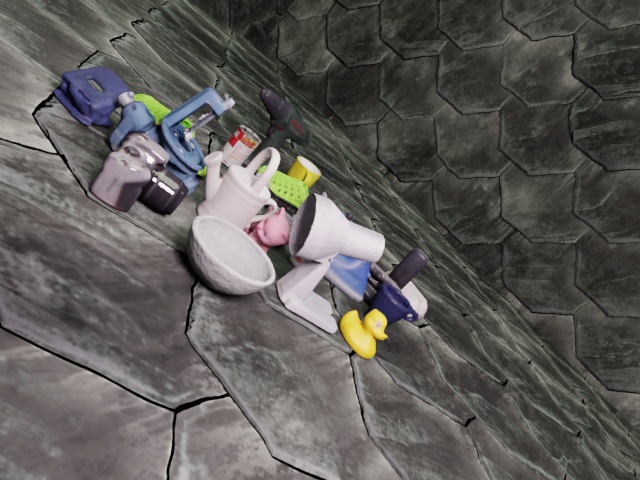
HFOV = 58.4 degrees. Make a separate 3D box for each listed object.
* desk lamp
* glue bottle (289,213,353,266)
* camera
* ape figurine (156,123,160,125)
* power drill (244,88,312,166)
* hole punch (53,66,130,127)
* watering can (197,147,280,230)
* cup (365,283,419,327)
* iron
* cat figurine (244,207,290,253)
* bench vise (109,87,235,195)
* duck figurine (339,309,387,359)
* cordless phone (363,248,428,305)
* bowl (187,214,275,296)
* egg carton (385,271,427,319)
[{"bbox_3d":[0.008,0.039,1.094,0.204,0.213,0.117,34,18,-25],"label":"desk lamp"},{"bbox_3d":[0.012,0.004,1.256,0.078,0.173,0.037,43,17,3],"label":"glue bottle"},{"bbox_3d":[-0.292,-0.105,0.971,0.137,0.100,0.143,37,18,-18],"label":"camera"},{"bbox_3d":[-0.325,-0.210,1.170,0.078,0.092,0.076,36,18,-21],"label":"ape figurine"},{"bbox_3d":[-0.136,-0.295,1.599,0.231,0.208,0.075,22,26,-49],"label":"power drill"},{"bbox_3d":[-0.433,-0.280,1.100,0.108,0.091,0.101,45,17,10],"label":"hole punch"},{"bbox_3d":[-0.152,-0.105,1.122,0.174,0.194,0.100,22,26,-49],"label":"watering can"},{"bbox_3d":[0.160,0.169,1.320,0.118,0.095,0.091,38,17,-15],"label":"cup"},{"bbox_3d":[0.048,0.013,1.371,0.258,0.141,0.119,43,17,3],"label":"iron"},{"bbox_3d":[-0.103,-0.022,1.161,0.067,0.117,0.127,34,19,-26],"label":"cat figurine"},{"bbox_3d":[-0.276,-0.214,1.069,0.208,0.219,0.121,34,18,-26],"label":"bench vise"},{"bbox_3d":[0.096,0.178,1.171,0.078,0.086,0.104,21,27,-51],"label":"duck figurine"},{"bbox_3d":[0.169,0.069,1.430,0.147,0.185,0.094,44,17,5],"label":"cordless phone"},{"bbox_3d":[-0.161,0.038,0.958,0.168,0.074,0.167,38,17,-14],"label":"bowl"},{"bbox_3d":[0.223,0.150,1.553,0.108,0.069,0.150,18,29,-54],"label":"egg carton"}]
